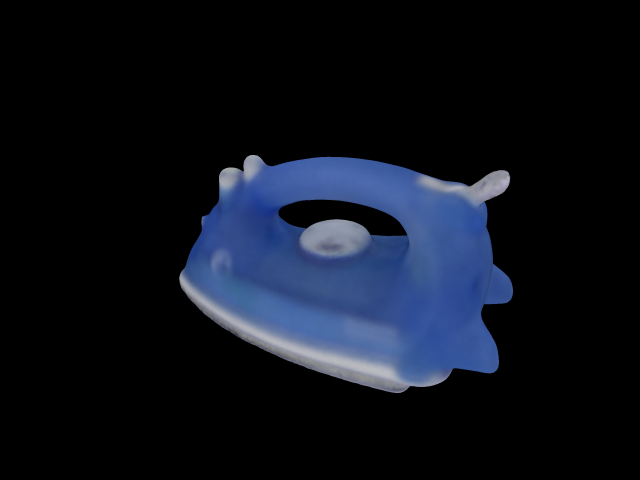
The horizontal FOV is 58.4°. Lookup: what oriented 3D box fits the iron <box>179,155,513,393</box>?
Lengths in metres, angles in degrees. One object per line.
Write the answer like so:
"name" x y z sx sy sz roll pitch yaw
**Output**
"iron" 0.004 0.001 0.400 0.257 0.141 0.119 11 32 18
